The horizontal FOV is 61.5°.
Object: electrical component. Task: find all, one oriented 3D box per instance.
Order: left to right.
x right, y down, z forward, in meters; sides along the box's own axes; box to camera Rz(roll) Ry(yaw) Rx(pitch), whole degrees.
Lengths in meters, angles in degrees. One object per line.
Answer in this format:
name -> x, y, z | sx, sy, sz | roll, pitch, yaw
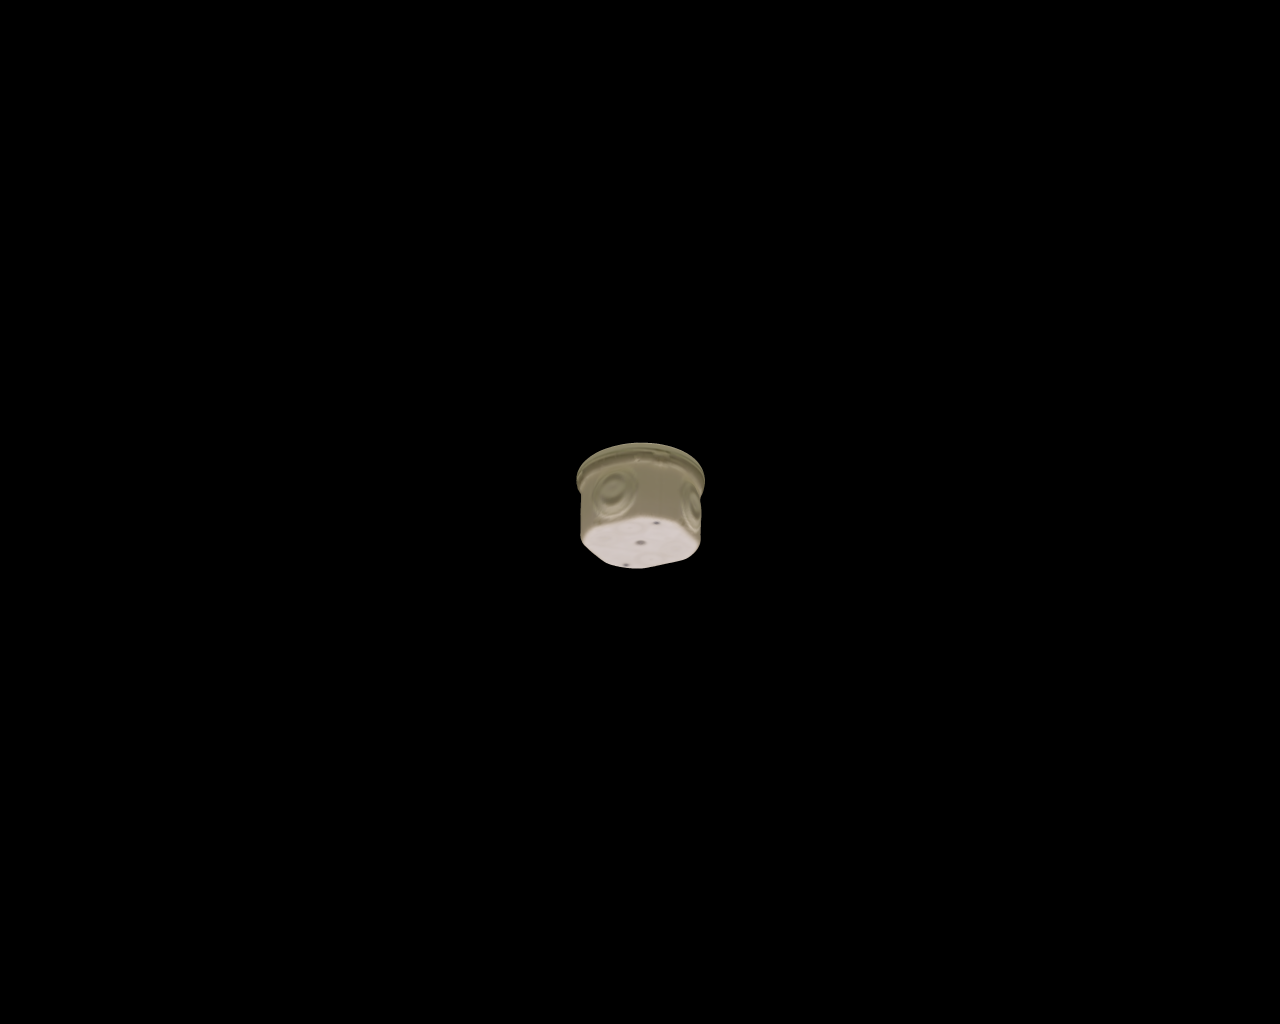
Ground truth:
electrical component -> 0.001, -0.003, 0.650 | 0.080, 0.051, 0.080 | 0, -29, 0
